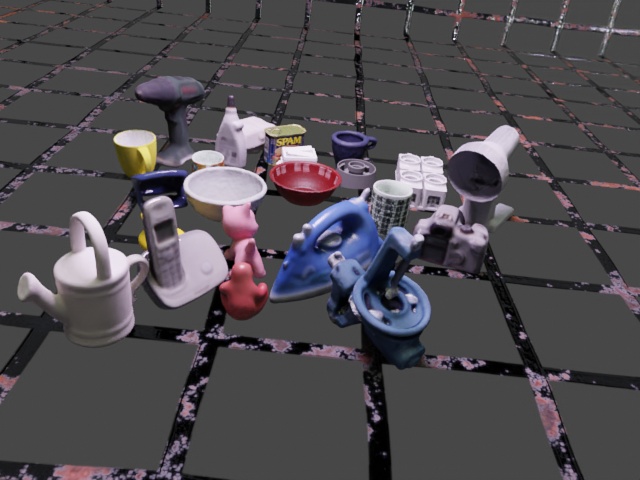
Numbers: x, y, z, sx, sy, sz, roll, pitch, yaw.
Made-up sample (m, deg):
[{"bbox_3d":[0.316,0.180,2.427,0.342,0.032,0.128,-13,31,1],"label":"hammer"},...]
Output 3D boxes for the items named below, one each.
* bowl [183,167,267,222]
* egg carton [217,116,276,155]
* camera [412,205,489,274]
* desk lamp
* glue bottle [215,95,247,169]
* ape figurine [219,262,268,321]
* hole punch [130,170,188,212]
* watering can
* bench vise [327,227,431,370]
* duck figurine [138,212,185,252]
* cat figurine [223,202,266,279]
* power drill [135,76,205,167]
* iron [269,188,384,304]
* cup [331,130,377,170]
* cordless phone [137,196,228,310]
[{"bbox_3d":[-0.194,-0.083,1.173,0.167,0.075,0.167,5,32,-3],"label":"bowl"},{"bbox_3d":[-0.182,-0.265,1.471,0.107,0.069,0.151,31,39,33],"label":"egg carton"},{"bbox_3d":[0.264,-0.020,1.132,0.143,0.101,0.137,16,33,15],"label":"camera"},{"bbox_3d":[0.350,-0.126,1.212,0.117,0.214,0.204,25,36,27],"label":"desk lamp"},{"bbox_3d":[-0.210,-0.257,1.355,0.078,0.173,0.037,19,34,19],"label":"glue bottle"},{"bbox_3d":[-0.123,0.076,0.915,0.077,0.092,0.076,11,32,7],"label":"ape figurine"},{"bbox_3d":[-0.335,-0.118,1.187,0.109,0.091,0.100,-11,36,-25],"label":"hole punch"},{"bbox_3d":[-0.329,0.054,0.814,0.100,0.194,0.173,20,34,20],"label":"watering can"},{"bbox_3d":[0.078,0.063,0.851,0.206,0.220,0.122,24,36,27],"label":"bench vise"},{"bbox_3d":[-0.284,-0.022,1.047,0.104,0.086,0.078,17,33,16],"label":"duck figurine"},{"bbox_3d":[-0.137,-0.009,1.023,0.067,0.118,0.127,-6,34,-20],"label":"cat figurine"},{"bbox_3d":[-0.347,-0.284,1.338,0.075,0.208,0.230,15,33,14],"label":"power drill"},{"bbox_3d":[0.009,0.004,1.008,0.118,0.141,0.259,28,38,31],"label":"iron"},{"bbox_3d":[0.081,-0.212,1.412,0.118,0.095,0.091,-6,34,-20],"label":"cup"},{"bbox_3d":[-0.221,0.006,0.919,0.093,0.185,0.148,25,36,27],"label":"cordless phone"}]
